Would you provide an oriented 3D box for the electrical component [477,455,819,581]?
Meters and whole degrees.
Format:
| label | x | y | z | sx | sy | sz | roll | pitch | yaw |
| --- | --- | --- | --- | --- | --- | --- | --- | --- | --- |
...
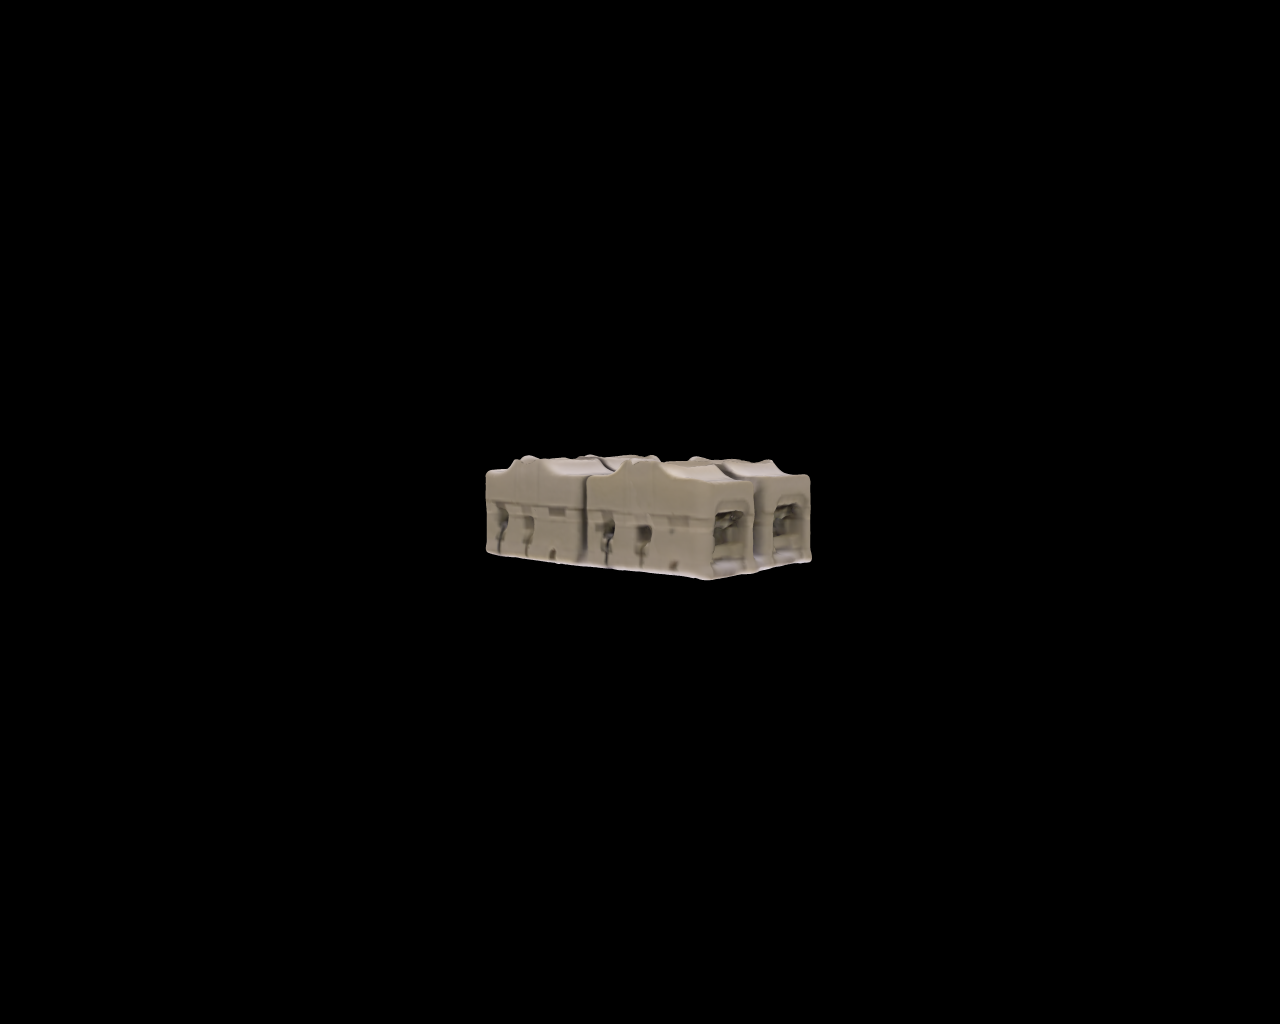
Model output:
| label | x | y | z | sx | sy | sz | roll | pitch | yaw |
| --- | --- | --- | --- | --- | --- | --- | --- | --- | --- |
| electrical component | 0.001 | -0.003 | 0.650 | 0.186 | 0.060 | 0.105 | 4 | 6 | 43 |
